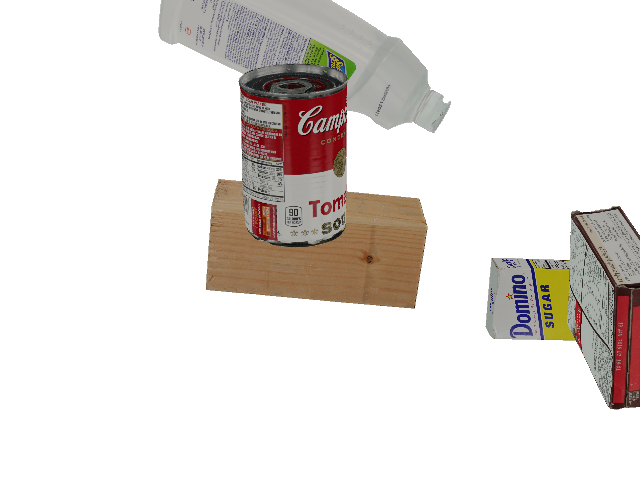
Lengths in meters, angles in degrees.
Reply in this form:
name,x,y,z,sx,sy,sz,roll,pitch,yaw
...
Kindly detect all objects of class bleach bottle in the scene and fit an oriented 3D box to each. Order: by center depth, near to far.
name,x,y,z,sx,sy,sz,roll,pitch,yaw
bleach bottle,-0.011,-0.156,0.886,0.251,0.068,0.103,30,-36,7

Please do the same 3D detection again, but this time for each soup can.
name,x,y,z,sx,sy,sz,roll,pitch,yaw
soup can,-0.017,-0.055,0.682,0.068,0.102,0.068,0,24,0

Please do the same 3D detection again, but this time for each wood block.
name,x,y,z,sx,sy,sz,roll,pitch,yaw
wood block,-0.006,0.003,1.063,0.206,0.091,0.090,6,21,-3

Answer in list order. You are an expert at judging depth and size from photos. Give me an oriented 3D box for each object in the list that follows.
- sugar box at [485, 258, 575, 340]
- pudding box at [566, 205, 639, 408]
name,x,y,z,sx,sy,sz,roll,pitch,yaw
sugar box,0.290,0.071,1.269,0.176,0.093,0.048,0,18,-4
pudding box,0.191,0.041,0.690,0.039,0.090,0.113,-5,26,-2
